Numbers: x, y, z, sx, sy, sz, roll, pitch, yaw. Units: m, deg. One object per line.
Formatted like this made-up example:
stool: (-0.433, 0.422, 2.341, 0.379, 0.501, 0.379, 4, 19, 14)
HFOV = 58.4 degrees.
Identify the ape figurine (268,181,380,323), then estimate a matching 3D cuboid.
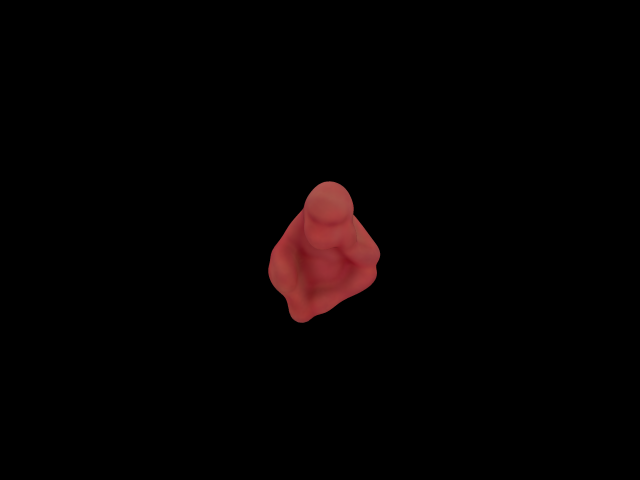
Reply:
ape figurine: (0.004, 0.001, 0.400, 0.077, 0.092, 0.076, 5, 40, 6)
